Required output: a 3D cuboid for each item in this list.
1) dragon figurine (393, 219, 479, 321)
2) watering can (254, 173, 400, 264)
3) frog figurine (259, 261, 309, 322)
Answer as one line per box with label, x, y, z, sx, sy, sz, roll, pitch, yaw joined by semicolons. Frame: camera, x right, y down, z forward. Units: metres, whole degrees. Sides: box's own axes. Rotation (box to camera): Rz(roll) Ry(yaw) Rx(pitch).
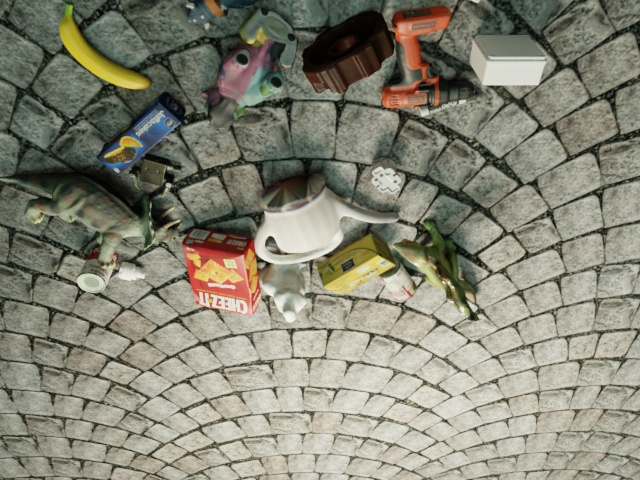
dragon figurine;0.308;0.104;1.233;0.121;0.248;0.405;-39;118;20
watering can;0.004;-0.060;1.183;0.348;0.106;0.219;-21;130;-1
frog figurine;-0.087;0.128;1.276;0.122;0.162;0.136;-13;158;21
